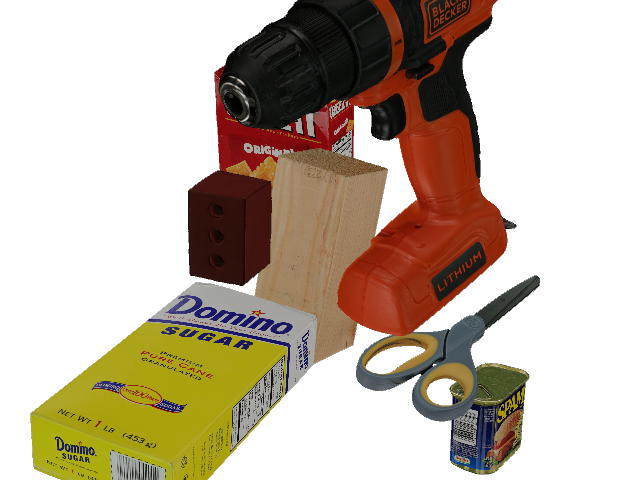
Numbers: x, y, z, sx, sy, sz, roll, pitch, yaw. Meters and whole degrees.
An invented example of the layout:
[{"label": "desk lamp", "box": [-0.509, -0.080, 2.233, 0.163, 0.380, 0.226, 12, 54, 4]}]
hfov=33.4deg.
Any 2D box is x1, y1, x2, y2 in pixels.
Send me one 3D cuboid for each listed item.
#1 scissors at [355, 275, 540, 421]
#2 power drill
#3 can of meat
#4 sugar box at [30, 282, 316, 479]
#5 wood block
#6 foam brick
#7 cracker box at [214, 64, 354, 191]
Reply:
[{"label": "scissors", "box": [0.121, 0.080, 0.806, 0.201, 0.016, 0.096, -17, 42, -28]}, {"label": "power drill", "box": [0.035, -0.047, 0.531, 0.057, 0.187, 0.184, 25, 47, 38]}, {"label": "can of meat", "box": [0.175, 0.186, 1.117, 0.058, 0.084, 0.101, 11, 18, 31]}, {"label": "sugar box", "box": [-0.080, 0.086, 0.635, 0.093, 0.048, 0.176, 15, 31, 20]}, {"label": "wood block", "box": [-0.004, 0.014, 1.149, 0.090, 0.206, 0.090, 19, 19, 27]}, {"label": "foam brick", "box": [-0.074, -0.011, 0.882, 0.053, 0.078, 0.051, 10, 24, 22]}, {"label": "cracker box", "box": [-0.045, -0.107, 1.329, 0.164, 0.214, 0.072, 17, 37, 24]}]
